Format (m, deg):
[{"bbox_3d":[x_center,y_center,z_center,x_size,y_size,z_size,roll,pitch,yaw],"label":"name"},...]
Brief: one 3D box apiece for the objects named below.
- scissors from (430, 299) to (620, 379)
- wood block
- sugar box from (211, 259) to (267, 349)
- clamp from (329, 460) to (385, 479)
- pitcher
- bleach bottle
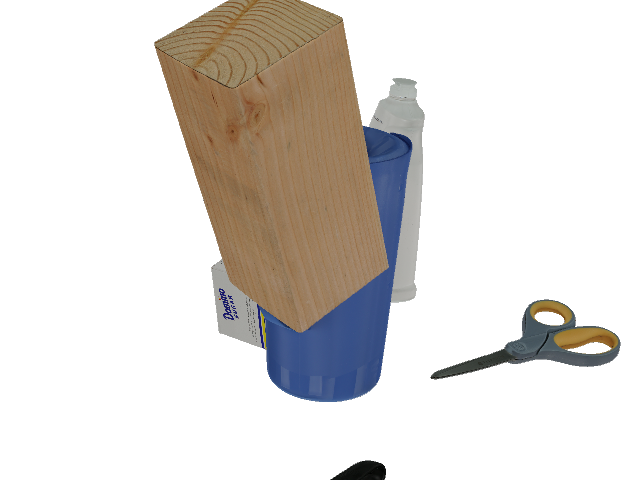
[{"bbox_3d":[0.166,0.085,0.925,0.201,0.016,0.096,-1,31,-22],"label":"scissors"},{"bbox_3d":[-0.028,-0.051,0.721,0.090,0.206,0.090,-35,45,-23],"label":"wood block"},{"bbox_3d":[-0.034,0.080,1.156,0.176,0.093,0.048,19,38,31],"label":"sugar box"},{"bbox_3d":[-0.043,0.196,0.644,0.210,0.036,0.164,-4,28,2],"label":"clamp"},{"bbox_3d":[0.002,0.022,0.956,0.149,0.243,0.145,-3,22,-13],"label":"pitcher"},{"bbox_3d":[0.084,-0.061,1.243,0.068,0.251,0.103,-2,23,-22],"label":"bleach bottle"}]
